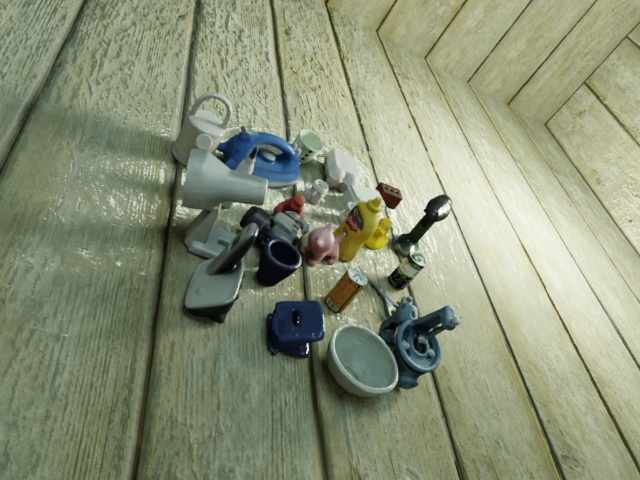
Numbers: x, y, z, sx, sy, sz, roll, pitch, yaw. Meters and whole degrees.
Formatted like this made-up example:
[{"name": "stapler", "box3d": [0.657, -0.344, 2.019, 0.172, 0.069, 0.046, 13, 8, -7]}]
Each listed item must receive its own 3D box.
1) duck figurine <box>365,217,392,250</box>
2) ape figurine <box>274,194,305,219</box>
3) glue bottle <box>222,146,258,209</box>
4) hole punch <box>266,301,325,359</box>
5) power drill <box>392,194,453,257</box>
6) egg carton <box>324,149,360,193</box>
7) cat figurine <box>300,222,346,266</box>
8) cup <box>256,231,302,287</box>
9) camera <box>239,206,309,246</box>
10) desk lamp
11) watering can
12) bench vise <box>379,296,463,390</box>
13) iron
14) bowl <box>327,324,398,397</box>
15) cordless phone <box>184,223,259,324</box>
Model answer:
[{"name": "duck figurine", "box3d": [0.171, -0.029, 1.614, 0.077, 0.086, 0.105, 40, 34, 5]}, {"name": "ape figurine", "box3d": [-0.070, -0.079, 1.450, 0.078, 0.092, 0.076, 34, 34, -5]}, {"name": "glue bottle", "box3d": [-0.186, -0.155, 1.363, 0.037, 0.173, 0.078, 32, 34, -8]}, {"name": "hole punch", "box3d": [-0.050, 0.175, 1.167, 0.101, 0.091, 0.108, 19, 38, -25]}, {"name": "power drill", "box3d": [0.301, -0.045, 1.641, 0.075, 0.208, 0.230, 41, 34, 6]}, {"name": "egg carton", "box3d": [0.065, -0.211, 1.750, 0.107, 0.069, 0.150, 20, 37, -24]}, {"name": "cat figurine", "box3d": [0.013, 0.005, 1.402, 0.128, 0.117, 0.067, -6, 53, -46]}, {"name": "cup", "box3d": [-0.107, 0.047, 1.264, 0.092, 0.095, 0.117, -4, 51, -45]}, {"name": "camera", "box3d": [-0.108, -0.031, 1.351, 0.137, 0.100, 0.143, 38, 34, 1]}, {"name": "desk lamp", "box3d": [-0.212, -0.071, 1.203, 0.204, 0.213, 0.118, 23, 36, -20]}, {"name": "watering can", "box3d": [-0.279, -0.270, 1.397, 0.101, 0.194, 0.172, 5, 45, -38]}, {"name": "bench vise", "box3d": [0.214, 0.193, 1.269, 0.122, 0.219, 0.207, 7, 44, -37]}, {"name": "iron", "box3d": [-0.136, -0.225, 1.521, 0.259, 0.141, 0.118, 7, 44, -37]}, {"name": "bowl", "box3d": [0.076, 0.262, 1.192, 0.168, 0.074, 0.167, 24, 36, -19]}, {"name": "cordless phone", "box3d": [-0.181, 0.057, 1.105, 0.094, 0.185, 0.147, 25, 36, -18]}]
